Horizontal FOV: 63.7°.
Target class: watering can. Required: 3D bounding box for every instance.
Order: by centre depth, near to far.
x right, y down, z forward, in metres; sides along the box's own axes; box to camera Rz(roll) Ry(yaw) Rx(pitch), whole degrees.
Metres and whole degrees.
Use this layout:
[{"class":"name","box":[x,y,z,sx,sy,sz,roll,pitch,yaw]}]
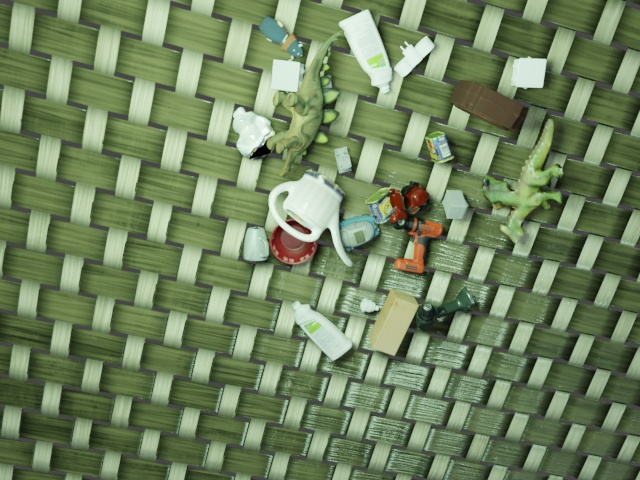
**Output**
[{"class":"watering can","box":[0.005,-0.084,1.660,0.347,0.226,0.103,34,-12,-6]}]

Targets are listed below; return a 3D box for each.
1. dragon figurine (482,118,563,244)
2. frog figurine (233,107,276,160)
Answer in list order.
[{"class":"dragon figurine","box":[0.668,-0.188,1.725,0.242,0.405,0.124,-8,15,6]},{"class":"frog figurine","box":[-0.218,-0.337,1.630,0.161,0.135,0.123,46,22,22]}]
